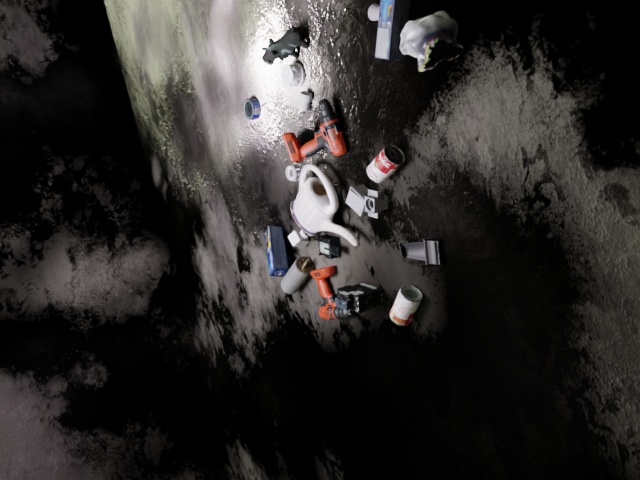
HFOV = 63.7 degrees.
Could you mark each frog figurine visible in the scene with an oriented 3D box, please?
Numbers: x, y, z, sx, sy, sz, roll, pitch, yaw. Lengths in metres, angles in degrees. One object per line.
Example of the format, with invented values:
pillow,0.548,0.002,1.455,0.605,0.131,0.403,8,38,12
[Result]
frog figurine,0.251,-0.496,1.235,0.136,0.121,0.163,-37,56,19

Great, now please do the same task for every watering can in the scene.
watering can,0.005,-0.087,1.725,0.353,0.104,0.220,64,145,20
